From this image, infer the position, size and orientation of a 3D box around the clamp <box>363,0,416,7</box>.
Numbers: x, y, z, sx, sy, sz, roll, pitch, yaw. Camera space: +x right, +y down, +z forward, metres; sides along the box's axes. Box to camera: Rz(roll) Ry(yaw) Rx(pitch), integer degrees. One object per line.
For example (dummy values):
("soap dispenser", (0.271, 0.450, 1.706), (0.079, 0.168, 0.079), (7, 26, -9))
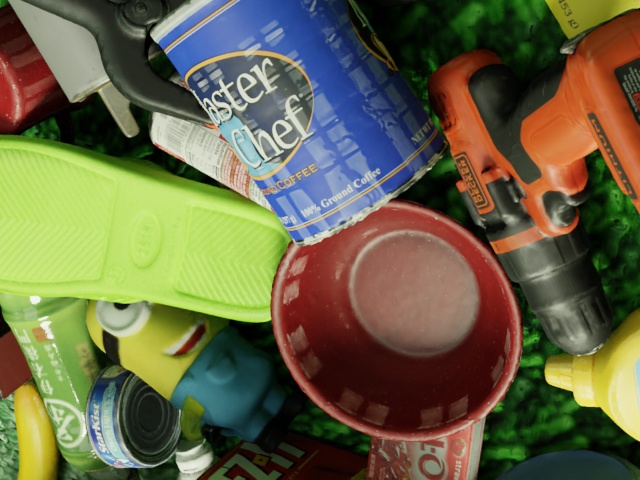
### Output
("clamp", (0.006, -0.177, 0.601), (0.210, 0.036, 0.165), (27, 130, 21))

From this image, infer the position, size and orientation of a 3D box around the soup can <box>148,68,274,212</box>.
("soup can", (-0.049, -0.067, 0.680), (0.102, 0.068, 0.069), (29, 128, 14))

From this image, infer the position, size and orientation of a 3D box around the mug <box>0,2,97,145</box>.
("mug", (-0.209, -0.108, 0.745), (0.093, 0.081, 0.117), (-3, 115, 33))

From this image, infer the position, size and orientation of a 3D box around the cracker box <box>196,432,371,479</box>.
("cracker box", (0.003, 0.217, 0.743), (0.214, 0.163, 0.072), (12, 117, 30))

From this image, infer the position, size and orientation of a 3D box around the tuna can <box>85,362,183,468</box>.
("tuna can", (-0.145, 0.138, 0.848), (0.034, 0.086, 0.086), (-6, 113, 32))

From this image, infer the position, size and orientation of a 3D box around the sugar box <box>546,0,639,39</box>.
("sugar box", (0.178, -0.167, 0.495), (0.177, 0.048, 0.093), (-26, 102, 40))

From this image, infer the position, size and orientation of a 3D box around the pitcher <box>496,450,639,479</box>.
("pitcher", (0.192, 0.264, 0.693), (0.145, 0.149, 0.243), (-144, 36, -68))

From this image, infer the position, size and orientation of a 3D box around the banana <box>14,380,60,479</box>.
("banana", (-0.276, 0.213, 1.005), (0.069, 0.037, 0.198), (33, 129, 8))

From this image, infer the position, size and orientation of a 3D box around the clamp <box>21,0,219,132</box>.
("clamp", (-0.100, -0.144, 0.633), (0.171, 0.039, 0.120), (44, 94, -3))

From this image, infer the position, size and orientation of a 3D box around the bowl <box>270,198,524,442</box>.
("bowl", (0.053, 0.044, 0.678), (0.162, 0.055, 0.162), (7, 110, 19))

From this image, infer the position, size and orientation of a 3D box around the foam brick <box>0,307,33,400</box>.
("foam brick", (-0.268, 0.092, 0.903), (0.053, 0.078, 0.051), (-1, 115, 30))

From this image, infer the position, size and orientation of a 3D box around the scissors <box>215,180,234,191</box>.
("scissors", (-0.005, 0.001, 0.726), (0.202, 0.016, 0.096), (22, 126, 19))

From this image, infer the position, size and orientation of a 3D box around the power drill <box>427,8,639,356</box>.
("power drill", (0.132, -0.025, 0.538), (0.184, 0.057, 0.188), (63, 163, -2))

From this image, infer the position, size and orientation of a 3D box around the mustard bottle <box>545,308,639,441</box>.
("mustard bottle", (0.222, 0.080, 0.604), (0.192, 0.058, 0.096), (0, 122, 32))

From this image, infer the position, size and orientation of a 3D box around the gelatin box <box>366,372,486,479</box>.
("gelatin box", (0.073, 0.130, 0.731), (0.073, 0.030, 0.089), (13, 107, 26))

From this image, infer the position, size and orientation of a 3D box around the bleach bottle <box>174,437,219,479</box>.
("bleach bottle", (-0.071, 0.279, 0.903), (0.103, 0.068, 0.251), (-8, 109, 39))

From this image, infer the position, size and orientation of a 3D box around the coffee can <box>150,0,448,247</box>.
("coffee can", (-0.010, -0.082, 0.580), (0.103, 0.102, 0.140), (-26, 103, 39))
